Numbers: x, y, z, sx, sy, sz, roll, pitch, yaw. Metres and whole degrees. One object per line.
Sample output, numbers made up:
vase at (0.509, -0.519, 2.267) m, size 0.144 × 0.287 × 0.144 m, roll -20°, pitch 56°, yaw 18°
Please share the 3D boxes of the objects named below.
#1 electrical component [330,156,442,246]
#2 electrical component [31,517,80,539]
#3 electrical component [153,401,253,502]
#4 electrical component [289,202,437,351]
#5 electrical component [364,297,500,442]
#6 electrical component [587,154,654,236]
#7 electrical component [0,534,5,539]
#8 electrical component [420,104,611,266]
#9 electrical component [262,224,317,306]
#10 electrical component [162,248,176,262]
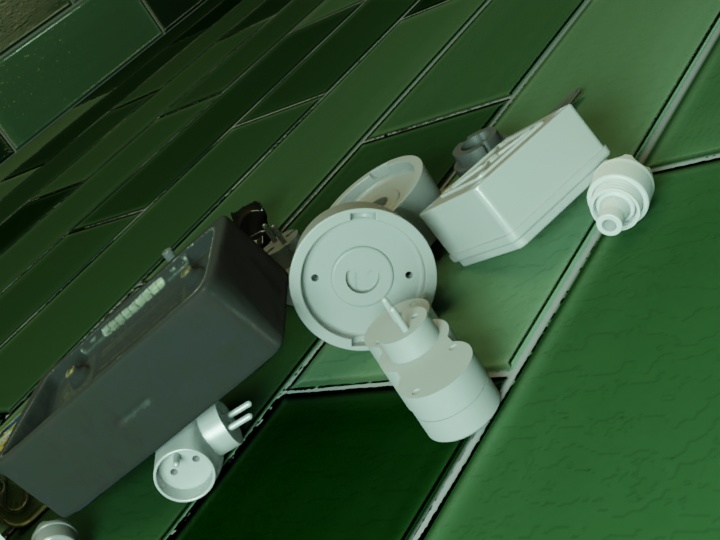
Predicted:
electrical component at (0.025, -0.038, 0.904) m, size 0.108 × 0.060 × 0.108 m, roll -33°, pitch 24°, yaw 17°
electrical component at (-0.217, 0.205, 0.770) m, size 0.035 × 0.035 × 0.061 m, roll -36°, pitch 24°, yaw -6°
electrical component at (-0.112, 0.121, 0.787) m, size 0.079 × 0.043 × 0.077 m, roll -32°, pitch 22°, yaw 5°
electrical component at (0.000, 0.000, 0.809) m, size 0.108 × 0.108 × 0.060 m, roll -32°, pitch 16°, yaw 4°
electrical component at (0.036, 0.049, 0.694) m, size 0.052 × 0.073 × 0.138 m, roll -34°, pitch 22°, yaw -2°
electrical component at (0.178, -0.048, 0.743) m, size 0.043 × 0.043 × 0.062 m, roll -17°, pitch 28°, yaw 36°
electrical component at (-0.297, 0.210, 0.793) m, size 0.062 × 0.089 × 0.150 m, roll -43°, pitch 23°, yaw -23°
electrical component at (0.115, -0.061, 0.806) m, size 0.109 × 0.056 × 0.109 m, roll -41°, pitch 7°, yaw -20°
electrical component at (-0.061, -0.010, 0.950) m, size 0.047 × 0.075 × 0.083 m, roll -41°, pitch 23°, yaw -19°
electrical component at (-0.182, 0.004, 1.107) m, size 0.035 × 0.061 × 0.035 m, roll -28°, pitch 22°, yaw 13°
